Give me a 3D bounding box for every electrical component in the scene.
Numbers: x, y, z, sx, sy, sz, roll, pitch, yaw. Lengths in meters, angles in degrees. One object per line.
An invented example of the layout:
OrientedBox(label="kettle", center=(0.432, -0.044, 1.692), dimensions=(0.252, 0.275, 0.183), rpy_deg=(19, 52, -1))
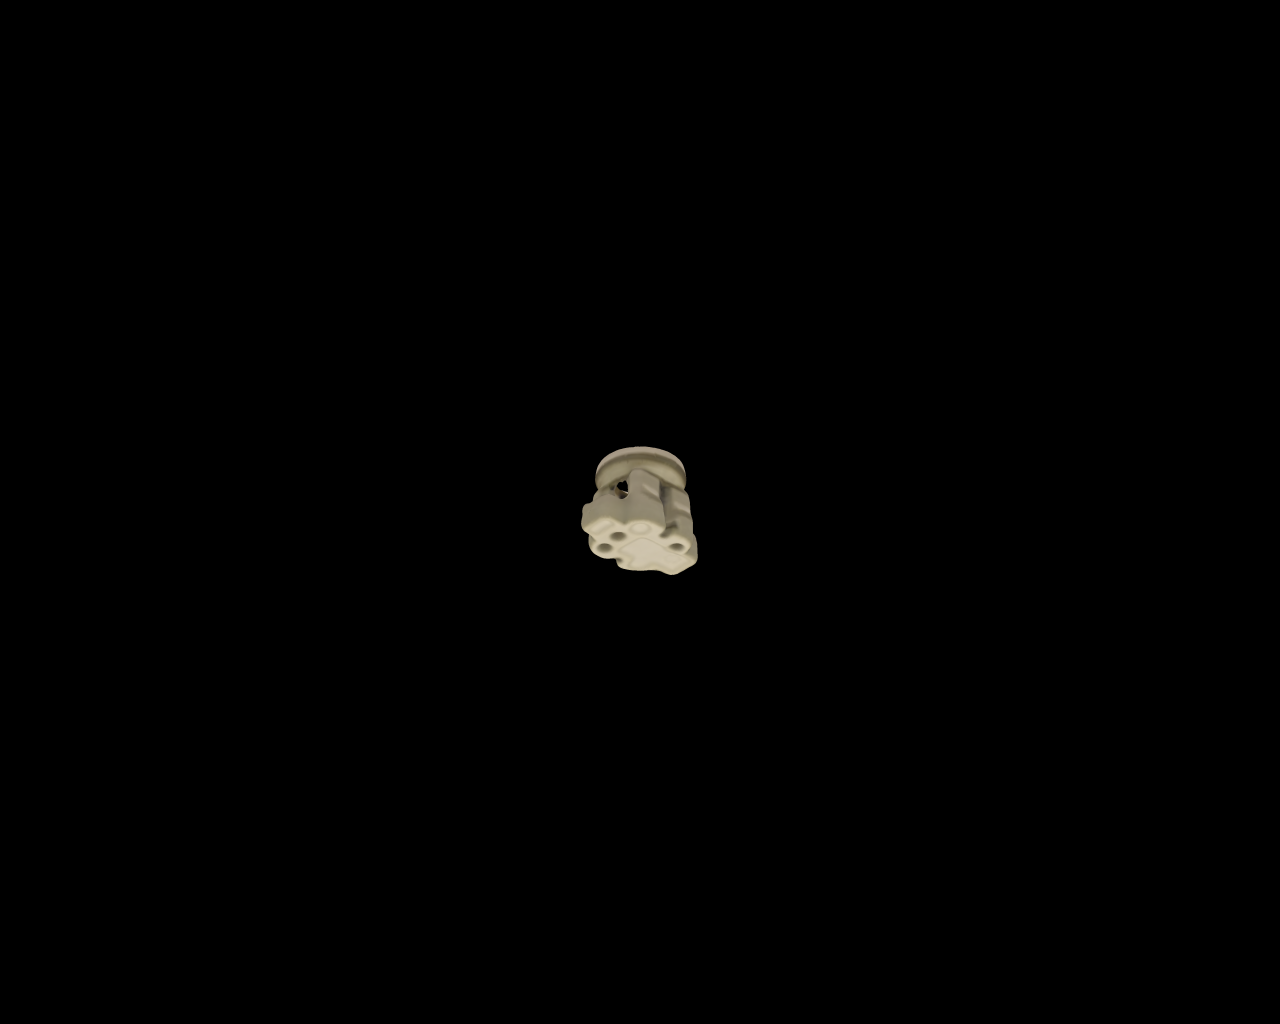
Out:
OrientedBox(label="electrical component", center=(0.001, -0.003, 0.650), dimensions=(0.078, 0.057, 0.058), rpy_deg=(27, -42, -36))
